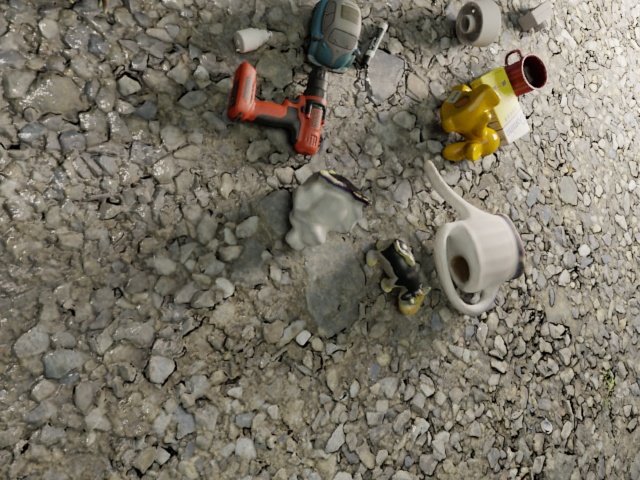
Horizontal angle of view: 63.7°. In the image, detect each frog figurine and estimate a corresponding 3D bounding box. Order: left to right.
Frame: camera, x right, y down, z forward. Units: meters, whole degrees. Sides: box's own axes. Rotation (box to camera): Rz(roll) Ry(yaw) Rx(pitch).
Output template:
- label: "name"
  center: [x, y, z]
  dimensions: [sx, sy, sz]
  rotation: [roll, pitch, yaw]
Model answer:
- label: "frog figurine"
  center: [0.003, -0.049, 0.981]
  dimensions: [0.136, 0.125, 0.158]
  rotation: [27, 109, -31]

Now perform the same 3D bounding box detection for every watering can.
- label: "watering can"
  center: [0.335, -0.013, 1.127]
  dimensions: [0.225, 0.103, 0.348]
  rotation: [-10, 89, -29]
